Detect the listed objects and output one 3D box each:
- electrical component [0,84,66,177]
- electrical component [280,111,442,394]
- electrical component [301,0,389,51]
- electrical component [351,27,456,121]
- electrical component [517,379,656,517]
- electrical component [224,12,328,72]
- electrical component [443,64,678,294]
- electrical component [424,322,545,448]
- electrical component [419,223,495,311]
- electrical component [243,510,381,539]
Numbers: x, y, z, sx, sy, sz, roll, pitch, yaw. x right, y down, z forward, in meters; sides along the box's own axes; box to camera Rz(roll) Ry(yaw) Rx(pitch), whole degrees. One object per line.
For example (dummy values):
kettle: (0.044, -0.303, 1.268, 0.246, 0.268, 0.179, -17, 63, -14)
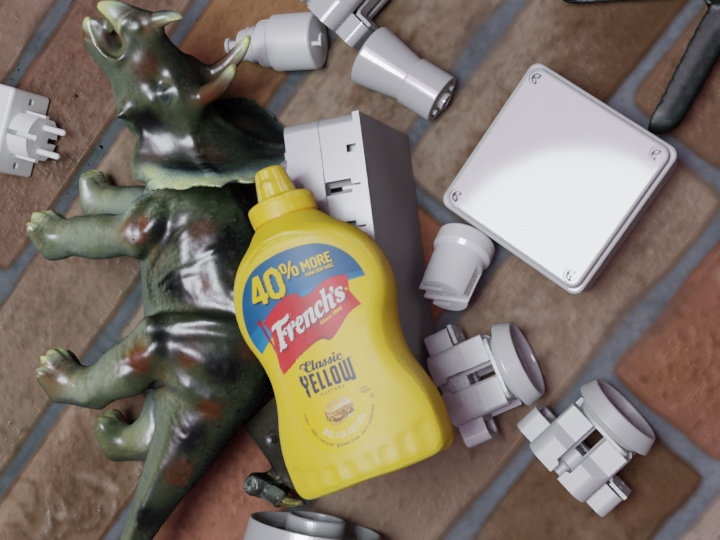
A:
electrical component: (-0.263, -0.106, 0.836, 0.077, 0.047, 0.065, 17, 94, 19)
electrical component: (0.000, 0.000, 0.710, 0.060, 0.105, 0.186, -9, 85, 19)
electrical component: (-0.009, -0.199, 0.745, 0.057, 0.058, 0.078, -46, 75, 15)
electrical component: (0.032, -0.132, 0.738, 0.065, 0.044, 0.044, 34, 99, 12)
electrical component: (0.148, 0.107, 0.681, 0.057, 0.058, 0.078, -47, 75, 15)
electrical component: (-0.059, -0.162, 0.770, 0.078, 0.040, 0.040, 1, 89, 19)
electrical component: (0.129, -0.057, 0.693, 0.109, 0.056, 0.108, 37, 100, 17)
electrical component: (0.084, 0.069, 0.704, 0.057, 0.058, 0.078, -26, 74, 18)
electrical component: (0.063, -0.002, 0.714, 0.040, 0.040, 0.046, 16, 62, 19)
electrical component: (-0.034, 0.197, 0.723, 0.099, 0.099, 0.064, 8, 85, 19)
